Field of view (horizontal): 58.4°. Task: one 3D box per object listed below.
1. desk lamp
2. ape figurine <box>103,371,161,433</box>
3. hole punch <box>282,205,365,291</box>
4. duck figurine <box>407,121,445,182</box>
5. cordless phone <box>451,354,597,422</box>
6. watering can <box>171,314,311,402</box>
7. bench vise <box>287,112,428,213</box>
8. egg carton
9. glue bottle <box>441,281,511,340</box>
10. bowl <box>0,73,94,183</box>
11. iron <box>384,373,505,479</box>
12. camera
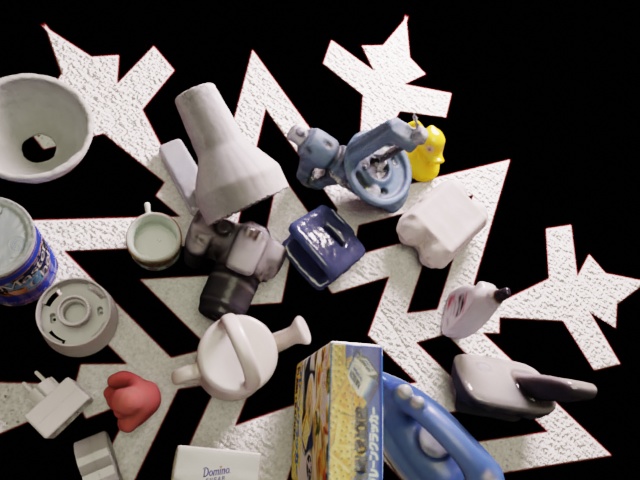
[{"bbox_3d":[-0.143,-0.103,0.788,0.118,0.213,0.203,-28,80,-21],"label":"desk lamp"},{"bbox_3d":[-0.241,0.203,0.724,0.076,0.092,0.078,5,70,-12],"label":"ape figurine"},{"bbox_3d":[0.008,0.003,0.856,0.101,0.091,0.108,-40,84,-22],"label":"hole punch"},{"bbox_3d":[0.176,-0.160,0.957,0.078,0.086,0.104,-13,75,-18],"label":"duck figurine"},{"bbox_3d":[0.280,0.201,0.804,0.148,0.185,0.094,8,70,-11],"label":"cordless phone"},{"bbox_3d":[-0.099,0.142,0.725,0.173,0.194,0.101,-41,84,-22],"label":"watering can"},{"bbox_3d":[0.056,-0.118,0.840,0.208,0.219,0.121,6,70,-12],"label":"bench vise"},{"bbox_3d":[0.198,-0.028,0.926,0.150,0.069,0.107,-42,85,-23],"label":"egg carton"},{"bbox_3d":[0.230,0.095,0.835,0.037,0.173,0.078,16,68,-8],"label":"glue bottle"},{"bbox_3d":[-0.405,-0.147,0.813,0.168,0.074,0.167,4,70,-12],"label":"bowl"},{"bbox_3d":[0.151,0.263,0.774,0.119,0.141,0.258,-41,85,-22],"label":"iron"},{"bbox_3d":[-0.131,0.040,0.803,0.143,0.100,0.137,23,67,-5],"label":"camera"}]
